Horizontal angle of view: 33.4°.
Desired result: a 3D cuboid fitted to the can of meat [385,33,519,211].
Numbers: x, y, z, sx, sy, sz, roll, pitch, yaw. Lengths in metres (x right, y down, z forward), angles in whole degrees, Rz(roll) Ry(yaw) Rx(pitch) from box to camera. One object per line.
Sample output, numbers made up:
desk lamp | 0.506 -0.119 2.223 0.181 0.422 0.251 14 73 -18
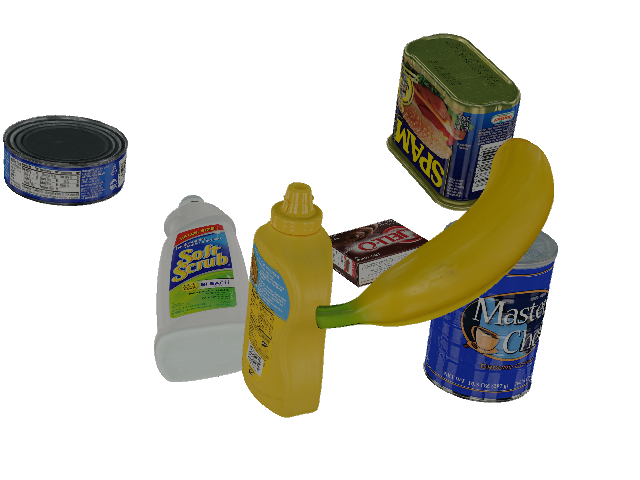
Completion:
can of meat | 0.093 -0.085 0.747 0.057 0.084 0.102 -14 43 -21

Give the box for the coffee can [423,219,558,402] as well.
coffee can | 0.154 0.062 0.978 0.103 0.140 0.103 5 23 -2

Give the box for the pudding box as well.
pudding box | 0.070 0.014 1.348 0.113 0.039 0.090 -17 28 -25

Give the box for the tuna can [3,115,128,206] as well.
tuna can | -0.180 -0.057 0.756 0.086 0.034 0.086 7 27 -4

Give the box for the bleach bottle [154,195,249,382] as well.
bleach bottle | -0.128 0.034 1.100 0.102 0.068 0.251 -9 37 -8

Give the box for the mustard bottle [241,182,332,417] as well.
mustard bottle | -0.026 0.042 0.873 0.058 0.192 0.096 -7 30 -23

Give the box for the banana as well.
banana | 0.080 -0.008 0.558 0.070 0.037 0.197 18 39 35
